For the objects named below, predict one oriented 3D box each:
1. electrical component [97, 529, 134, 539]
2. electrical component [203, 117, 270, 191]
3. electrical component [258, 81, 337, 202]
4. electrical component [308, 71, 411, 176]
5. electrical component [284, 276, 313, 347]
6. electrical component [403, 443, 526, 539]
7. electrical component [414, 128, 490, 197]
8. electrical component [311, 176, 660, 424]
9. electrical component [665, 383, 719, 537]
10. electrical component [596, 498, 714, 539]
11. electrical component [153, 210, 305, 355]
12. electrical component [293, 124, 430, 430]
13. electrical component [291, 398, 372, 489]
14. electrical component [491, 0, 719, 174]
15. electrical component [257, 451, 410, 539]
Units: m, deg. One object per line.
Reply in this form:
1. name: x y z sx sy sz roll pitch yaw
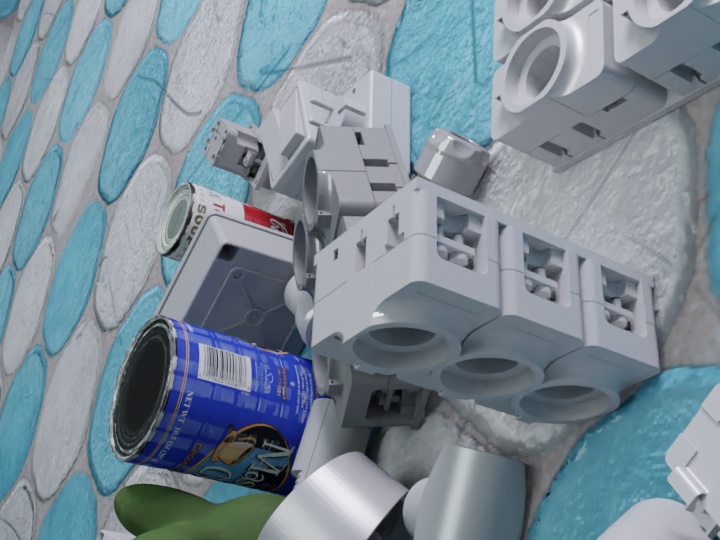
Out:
1. electrical component: -0.196 0.286 0.918 0.109 0.056 0.108 -6 68 59
2. electrical component: -0.109 -0.110 1.001 0.042 0.064 0.081 -64 29 14
3. electrical component: -0.044 -0.108 0.888 0.061 0.061 0.096 -49 35 33
4. electrical component: -0.006 -0.106 0.804 0.047 0.076 0.083 -35 44 47
5. electrical component: -0.028 0.030 0.794 0.045 0.045 0.055 -60 31 19
6. electrical component: 0.050 0.136 0.594 0.079 0.043 0.077 -2 72 60
7. electrical component: 0.055 -0.058 0.705 0.062 0.043 0.043 -64 29 14
8. electrical component: 0.062 0.025 0.529 0.089 0.150 0.061 -35 43 47
9. electrical component: 0.170 0.095 0.388 0.078 0.063 0.121 -60 30 18
10. electrical component: 0.130 0.133 0.434 0.079 0.077 0.044 33 107 23
11. electrical component: -0.089 0.022 0.838 0.108 0.109 0.056 -60 33 19
12. electrical component: 0.000 0.000 0.708 0.186 0.060 0.105 -105 21 -46
13. electrical component: -0.022 0.130 0.710 0.043 0.043 0.081 -21 46 55
14. electrical component: 0.148 -0.142 0.575 0.186 0.060 0.105 -29 49 51
15. electrical component: -0.012 0.159 0.638 0.064 0.099 0.099 42 113 26
